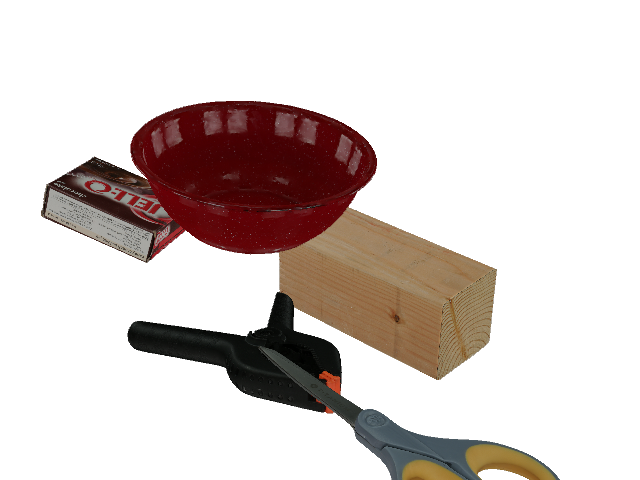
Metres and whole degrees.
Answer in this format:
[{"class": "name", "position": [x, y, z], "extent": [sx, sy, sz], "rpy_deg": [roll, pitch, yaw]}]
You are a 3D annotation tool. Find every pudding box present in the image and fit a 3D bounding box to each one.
[{"class": "pudding box", "position": [-0.185, -0.030, 0.981], "extent": [0.113, 0.039, 0.090], "rpy_deg": [21, 24, 9]}]

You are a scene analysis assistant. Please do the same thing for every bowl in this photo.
[{"class": "bowl", "position": [-0.045, -0.037, 0.710], "extent": [0.162, 0.055, 0.162], "rpy_deg": [4, 30, -2]}]

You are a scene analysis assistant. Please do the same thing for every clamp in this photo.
[{"class": "clamp", "position": [-0.041, 0.091, 0.902], "extent": [0.164, 0.036, 0.210], "rpy_deg": [-15, 23, -39]}]

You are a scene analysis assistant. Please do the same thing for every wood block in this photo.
[{"class": "wood block", "position": [0.062, 0.046, 1.071], "extent": [0.206, 0.091, 0.090], "rpy_deg": [25, 38, 35]}]

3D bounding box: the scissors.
[{"class": "scissors", "position": [0.049, 0.101, 0.567], "extent": [0.096, 0.016, 0.202], "rpy_deg": [-6, 28, -26]}]
